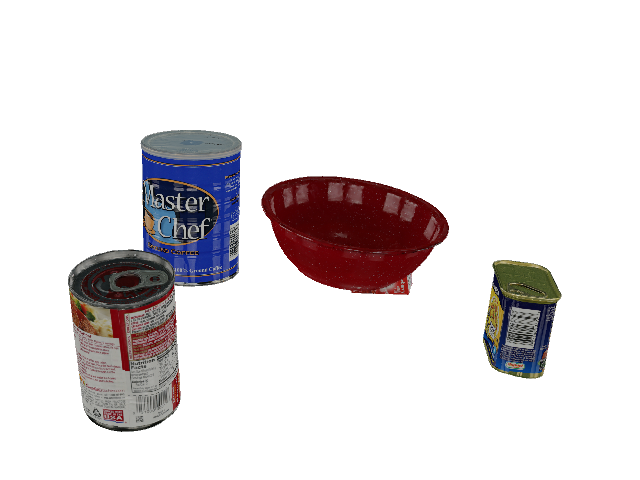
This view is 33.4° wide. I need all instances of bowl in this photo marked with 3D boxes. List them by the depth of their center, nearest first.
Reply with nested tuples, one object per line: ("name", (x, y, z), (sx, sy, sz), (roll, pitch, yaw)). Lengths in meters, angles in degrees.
("bowl", (0.027, -0.001, 0.915), (0.162, 0.055, 0.162), (7, 23, -3))

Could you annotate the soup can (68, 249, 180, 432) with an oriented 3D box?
("soup can", (-0.127, 0.067, 0.706), (0.068, 0.102, 0.068), (1, 30, -1))

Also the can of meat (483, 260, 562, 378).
("can of meat", (0.193, 0.076, 1.037), (0.057, 0.084, 0.102), (7, 18, 0))

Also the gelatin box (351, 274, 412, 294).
("gelatin box", (0.070, 0.022, 1.293), (0.073, 0.089, 0.030), (1, 29, 17))

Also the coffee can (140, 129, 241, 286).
("coffee can", (-0.134, -0.036, 1.110), (0.103, 0.140, 0.103), (2, 19, -1))
